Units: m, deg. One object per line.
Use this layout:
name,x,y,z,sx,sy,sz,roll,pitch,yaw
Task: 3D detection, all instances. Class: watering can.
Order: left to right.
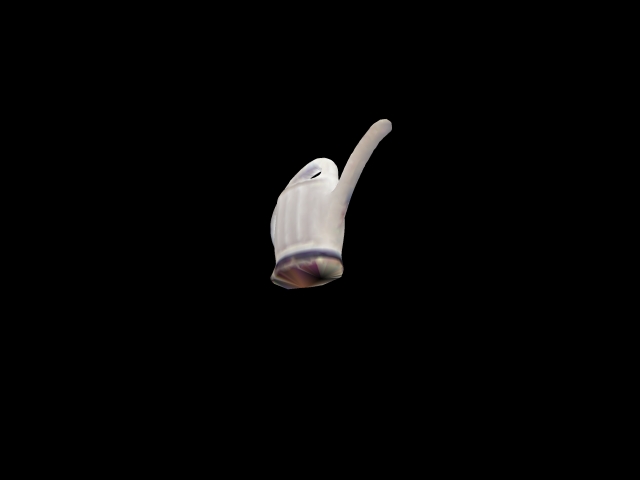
watering can,0.003,-0.043,0.850,0.103,0.228,0.343,14,-26,-29
